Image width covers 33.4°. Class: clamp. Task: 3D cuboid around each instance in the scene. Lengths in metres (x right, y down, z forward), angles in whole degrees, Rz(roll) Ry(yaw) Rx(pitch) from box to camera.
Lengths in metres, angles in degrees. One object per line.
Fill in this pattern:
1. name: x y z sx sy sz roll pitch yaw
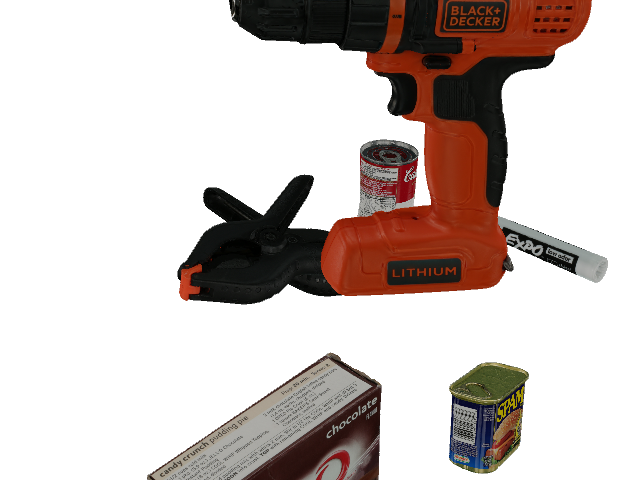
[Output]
1. clamp: -0.043 0.000 0.868 0.171 0.039 0.120 -13 42 -27
2. clamp: -0.038 0.018 1.071 0.210 0.036 0.164 17 33 2

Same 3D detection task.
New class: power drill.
1. power drill: 0.042 -0.062 0.568 0.184 0.188 0.057 -1 31 -9

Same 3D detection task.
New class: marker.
1. marker: 0.151 0.000 0.774 0.121 0.020 0.020 26 16 37

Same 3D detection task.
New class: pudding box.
1. pudding box: -0.022 0.117 0.489 0.039 0.090 0.113 30 47 34

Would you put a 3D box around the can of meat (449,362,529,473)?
1. can of meat: 0.175 0.185 1.118 0.058 0.084 0.101 11 18 31

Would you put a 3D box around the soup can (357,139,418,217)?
1. soup can: 0.077 -0.058 1.254 0.068 0.102 0.068 2 28 -1
